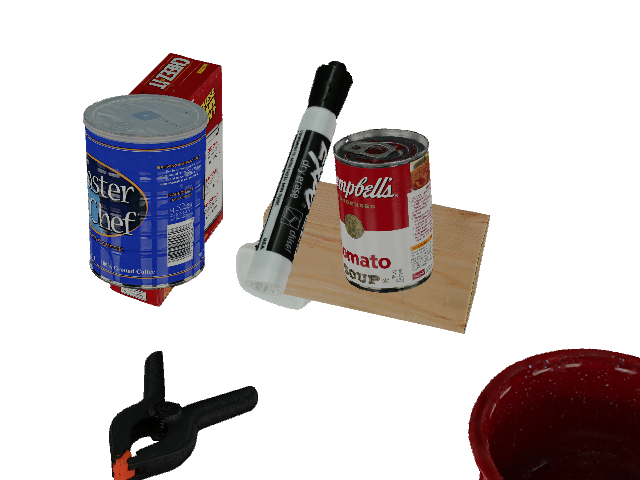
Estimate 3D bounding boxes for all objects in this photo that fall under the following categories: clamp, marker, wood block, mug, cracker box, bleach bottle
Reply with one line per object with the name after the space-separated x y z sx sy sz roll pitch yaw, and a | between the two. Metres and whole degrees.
-0.150 0.162 0.999 0.120 0.039 0.171 18 29 26 | clamp
-0.009 -0.032 0.507 0.020 0.121 0.020 16 -19 5 | marker
0.052 0.012 1.047 0.206 0.090 0.090 12 30 11 | wood block
0.110 0.101 0.386 0.117 0.081 0.093 5 36 8 | mug
-0.167 -0.064 1.131 0.072 0.214 0.164 16 43 15 | cracker box
0.012 -0.008 1.307 0.103 0.068 0.250 20 36 29 | bleach bottle

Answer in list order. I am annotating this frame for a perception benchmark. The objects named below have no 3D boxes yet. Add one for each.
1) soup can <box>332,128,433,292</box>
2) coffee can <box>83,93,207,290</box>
0.046 -0.022 0.773 0.068 0.102 0.068 -4 26 2 | soup can
-0.149 -0.043 0.917 0.103 0.140 0.103 3 26 -2 | coffee can
